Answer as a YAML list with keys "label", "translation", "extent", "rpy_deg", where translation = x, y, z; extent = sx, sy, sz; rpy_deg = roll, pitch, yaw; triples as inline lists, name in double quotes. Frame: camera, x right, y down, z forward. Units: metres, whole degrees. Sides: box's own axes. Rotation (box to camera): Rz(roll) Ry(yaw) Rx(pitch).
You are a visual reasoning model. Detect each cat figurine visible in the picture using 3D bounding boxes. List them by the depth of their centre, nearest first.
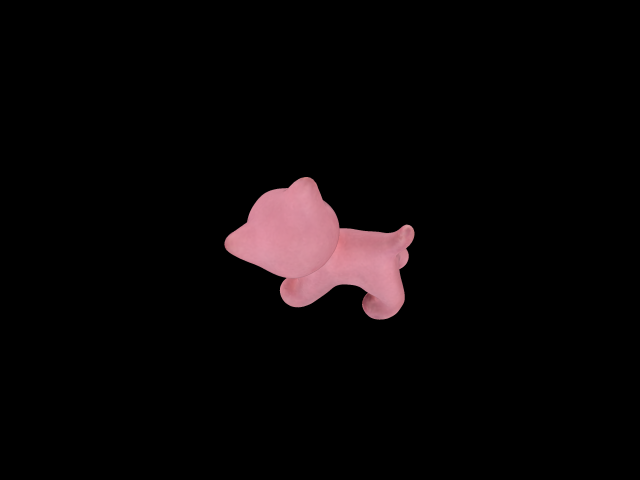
- label: "cat figurine"
  translation: [0.004, 0.001, 0.400]
  extent: [0.127, 0.118, 0.067]
  rpy_deg: [4, 62, 3]
